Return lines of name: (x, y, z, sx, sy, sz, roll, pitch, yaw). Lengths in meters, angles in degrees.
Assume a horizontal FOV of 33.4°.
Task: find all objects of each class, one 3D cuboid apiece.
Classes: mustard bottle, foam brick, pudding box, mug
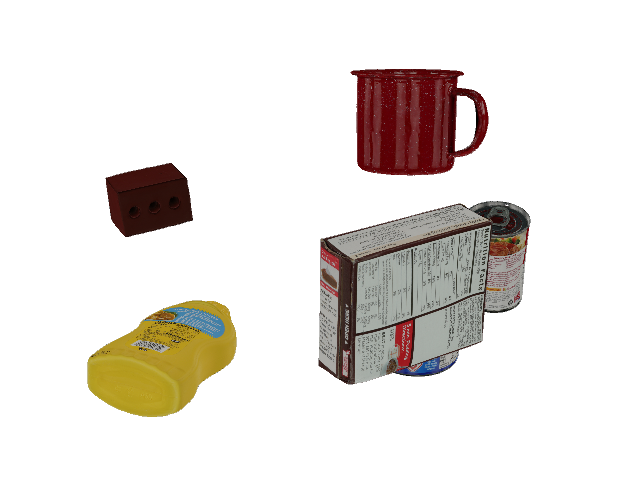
mustard bottle: (-0.135, 0.102, 1.023, 0.096, 0.058, 0.191, 10, 20, 18)
foam brick: (-0.184, -0.044, 1.142, 0.078, 0.053, 0.051, -16, 29, -19)
pudding box: (0.054, 0.033, 0.672, 0.113, 0.090, 0.039, -15, 28, -32)
mug: (0.082, -0.098, 0.878, 0.117, 0.081, 0.093, 6, 13, 26)

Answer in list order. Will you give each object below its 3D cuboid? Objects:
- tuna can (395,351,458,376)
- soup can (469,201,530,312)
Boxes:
tuna can: (0.085, 0.088, 0.974, 0.086, 0.034, 0.086, 1, 25, -1)
soup can: (0.187, 0.018, 1.146, 0.068, 0.102, 0.068, -2, 34, 1)
